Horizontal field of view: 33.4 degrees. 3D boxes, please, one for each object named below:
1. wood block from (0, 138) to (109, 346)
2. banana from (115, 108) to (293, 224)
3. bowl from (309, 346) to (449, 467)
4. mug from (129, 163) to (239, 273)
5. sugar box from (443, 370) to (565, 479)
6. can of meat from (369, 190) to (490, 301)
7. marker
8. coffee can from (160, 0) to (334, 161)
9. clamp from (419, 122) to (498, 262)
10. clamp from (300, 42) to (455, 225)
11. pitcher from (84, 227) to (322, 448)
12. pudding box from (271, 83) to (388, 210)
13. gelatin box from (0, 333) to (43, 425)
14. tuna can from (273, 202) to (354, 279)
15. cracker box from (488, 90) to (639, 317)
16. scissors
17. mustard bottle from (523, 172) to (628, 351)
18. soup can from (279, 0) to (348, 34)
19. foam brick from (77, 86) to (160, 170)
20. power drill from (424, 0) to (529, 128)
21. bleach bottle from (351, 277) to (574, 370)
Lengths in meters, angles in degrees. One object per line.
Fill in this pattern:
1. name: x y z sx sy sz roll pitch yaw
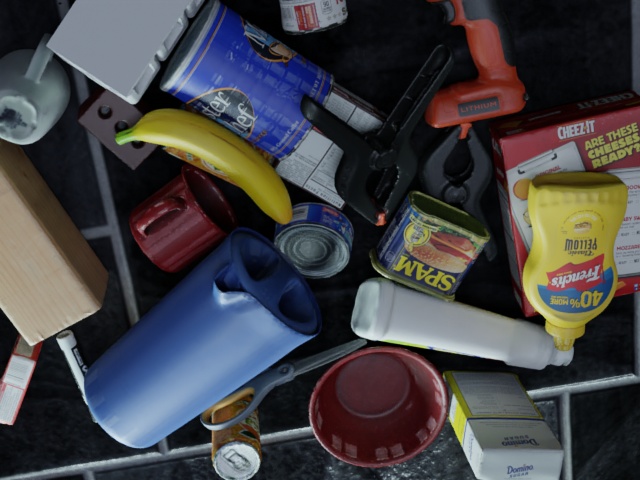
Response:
1. wood block: -0.314 -0.007 1.098 0.091 0.090 0.206 -27 113 7
2. banana: -0.100 -0.080 1.056 0.197 0.037 0.070 28 143 -16
3. bowl: 0.065 0.182 1.236 0.162 0.055 0.162 -2 113 -5
4. mug: -0.147 -0.020 1.100 0.081 0.117 0.093 -34 78 14
5. sugar box: 0.199 0.206 1.194 0.093 0.176 0.048 3 113 -8
6. can of meat: 0.117 0.006 1.132 0.102 0.057 0.084 23 115 -16
7. marker: -0.269 0.158 1.212 0.020 0.020 0.121 -16 114 1
8. coffee can: -0.072 -0.157 1.051 0.140 0.103 0.103 31 107 -17
9. clamp: 0.134 -0.050 1.154 0.120 0.039 0.171 -7 114 -6
10. clamp: 0.049 -0.091 1.064 0.164 0.036 0.210 -18 140 -22
11. pitcher: -0.121 0.110 1.106 0.243 0.145 0.149 -39 114 20
12. pudding box: 0.013 -0.100 1.120 0.090 0.039 0.114 28 110 -19
13. gelatin box: -0.332 0.147 1.172 0.030 0.073 0.089 20 111 -13
14. tuna can: -0.008 0.001 1.146 0.086 0.033 0.086 5 135 5
15. cracker box: 0.280 -0.039 1.155 0.164 0.072 0.214 -13 113 0
16. scissors: -0.052 0.141 1.201 0.201 0.096 0.016 -33 136 -5
17. mustard bottle: 0.261 0.027 1.109 0.096 0.058 0.192 -2 113 -4
18. soup can: -0.014 -0.258 1.032 0.068 0.068 0.102 -12 114 0
19. foam brick: -0.199 -0.121 1.081 0.053 0.051 0.078 -44 110 12
20. power drill: 0.131 -0.212 1.073 0.184 0.057 0.187 -10 115 2
21. bleach bottle: 0.167 0.101 1.187 0.250 0.103 0.068 14 86 -12
